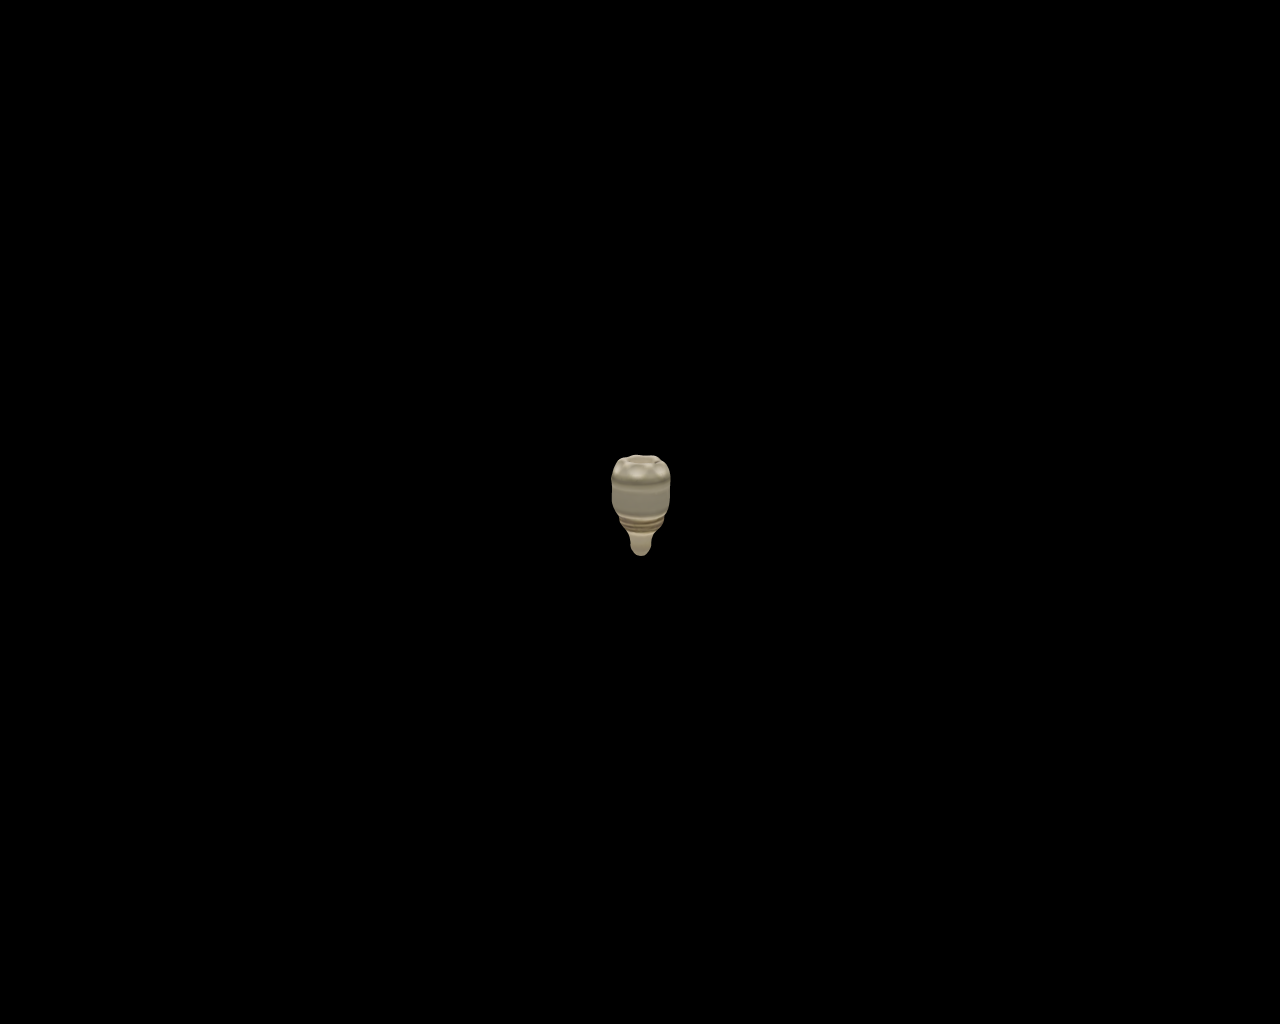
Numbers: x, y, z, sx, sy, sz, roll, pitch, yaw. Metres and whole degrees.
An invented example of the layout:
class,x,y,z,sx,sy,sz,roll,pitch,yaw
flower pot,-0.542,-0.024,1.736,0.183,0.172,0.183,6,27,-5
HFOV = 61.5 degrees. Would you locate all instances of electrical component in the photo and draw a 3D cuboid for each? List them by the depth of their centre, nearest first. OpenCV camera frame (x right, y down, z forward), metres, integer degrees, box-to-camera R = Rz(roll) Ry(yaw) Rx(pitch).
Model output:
class,x,y,z,sx,sy,sz,roll,pitch,yaw
electrical component,0.001,-0.003,0.650,0.035,0.061,0.035,0,16,0
